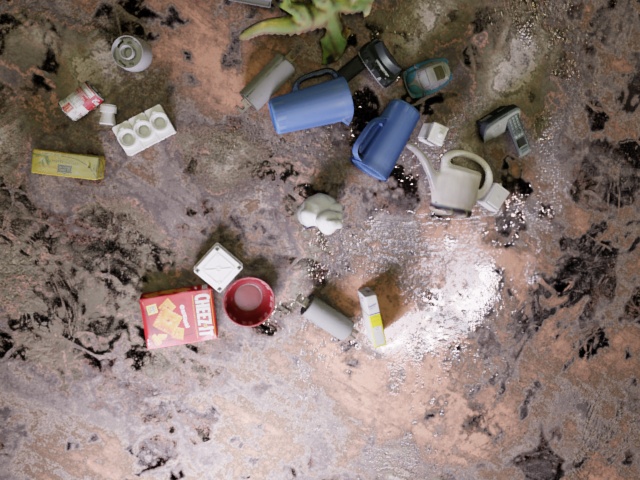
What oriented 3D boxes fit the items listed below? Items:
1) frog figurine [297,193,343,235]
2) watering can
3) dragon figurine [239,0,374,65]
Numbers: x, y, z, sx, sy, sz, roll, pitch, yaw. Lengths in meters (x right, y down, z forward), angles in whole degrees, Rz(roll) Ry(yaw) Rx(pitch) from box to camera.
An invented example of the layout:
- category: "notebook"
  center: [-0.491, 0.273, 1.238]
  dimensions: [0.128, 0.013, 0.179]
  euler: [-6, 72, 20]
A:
- category: "frog figurine"
  center: [0.005, -0.079, 1.573]
  dimensions: [0.137, 0.160, 0.122]
  euler: [-5, 99, -11]
- category: "watering can"
  center: [0.407, -0.187, 1.662]
  dimensions: [0.347, 0.105, 0.223]
  euler: [10, 96, -21]
- category: "dragon figurine"
  center: [-0.014, -0.636, 1.535]
  dimensions: [0.409, 0.124, 0.240]
  euler: [-37, 112, 4]
